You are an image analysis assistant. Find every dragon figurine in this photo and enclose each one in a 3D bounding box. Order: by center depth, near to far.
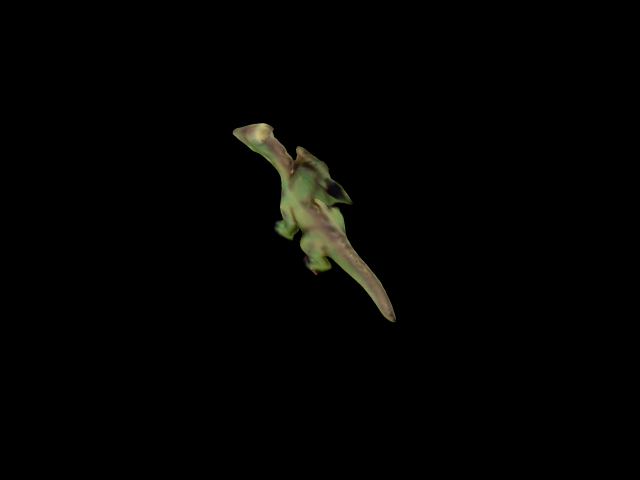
[{"bbox_3d":[0.003,-0.043,0.850,0.123,0.414,0.239,-41,-15,-12],"label":"dragon figurine"}]
